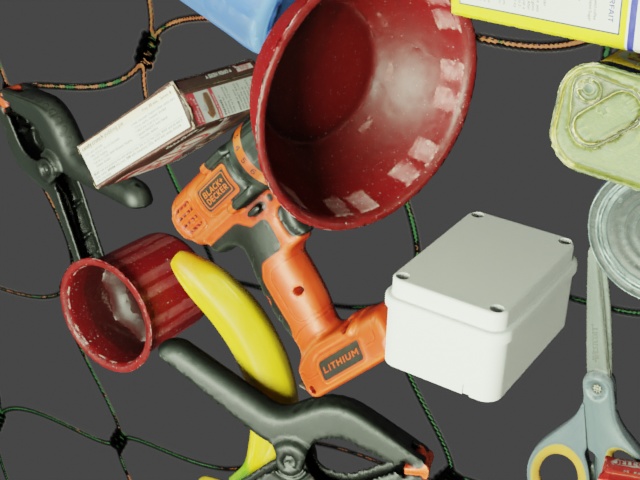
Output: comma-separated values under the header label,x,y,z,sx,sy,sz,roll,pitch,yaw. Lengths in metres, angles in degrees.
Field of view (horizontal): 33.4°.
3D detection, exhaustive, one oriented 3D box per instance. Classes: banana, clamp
label,x,y,z,sx,sy,sz,roll,pitch,yaw
banana,-0.057,0.097,0.809,0.037,0.069,0.198,-132,28,-76
clamp,-0.024,0.146,0.780,0.210,0.036,0.164,-4,106,16
clamp,-0.199,-0.062,0.855,0.120,0.039,0.171,-35,87,39

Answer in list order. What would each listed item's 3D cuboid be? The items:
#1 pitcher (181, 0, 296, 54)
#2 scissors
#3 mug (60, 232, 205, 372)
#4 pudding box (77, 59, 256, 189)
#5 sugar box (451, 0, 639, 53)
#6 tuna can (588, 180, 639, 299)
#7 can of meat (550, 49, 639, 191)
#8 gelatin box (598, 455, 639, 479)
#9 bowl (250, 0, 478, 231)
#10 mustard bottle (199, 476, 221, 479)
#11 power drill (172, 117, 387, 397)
label,x,y,z,sx,sy,sz,roll,pitch,yaw
pitcher,-0.092,-0.219,0.659,0.243,0.149,0.145,40,105,11
scissors,0.161,0.100,0.677,0.096,0.016,0.202,-11,103,36
mug,-0.149,0.045,0.838,0.117,0.081,0.093,-5,107,37
pudding box,-0.100,-0.080,0.740,0.114,0.089,0.039,-27,91,40
sugar box,0.150,-0.148,0.540,0.176,0.048,0.093,22,123,37
tuna can,0.194,-0.008,0.593,0.086,0.033,0.086,15,118,30
can of meat,0.182,-0.063,0.544,0.102,0.083,0.057,22,122,27
gelatin box,0.207,0.181,0.654,0.073,0.030,0.089,6,113,23
bowl,0.015,-0.089,0.620,0.055,0.161,0.162,33,128,43
mustard bottle,-0.016,0.246,0.843,0.192,0.058,0.096,6,128,34
power drill,-0.005,0.001,0.730,0.185,0.057,0.188,-38,83,44
